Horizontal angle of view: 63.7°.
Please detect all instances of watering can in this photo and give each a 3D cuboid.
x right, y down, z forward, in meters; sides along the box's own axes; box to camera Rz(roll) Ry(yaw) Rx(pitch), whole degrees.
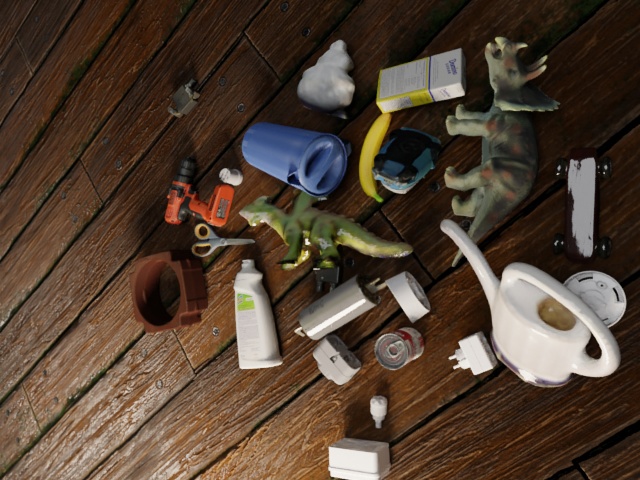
[{"bbox_3d":[0.338,0.115,0.884,0.105,0.219,0.353,-30,48,-21],"label":"watering can"}]

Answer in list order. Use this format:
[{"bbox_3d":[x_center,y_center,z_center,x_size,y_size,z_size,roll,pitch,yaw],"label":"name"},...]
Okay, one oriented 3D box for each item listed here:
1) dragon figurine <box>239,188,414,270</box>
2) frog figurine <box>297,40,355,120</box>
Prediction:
[{"bbox_3d":[0.003,-0.057,1.123,0.409,0.121,0.247,-7,69,23],"label":"dragon figurine"},{"bbox_3d":[0.022,-0.359,1.131,0.139,0.123,0.157,35,117,46],"label":"frog figurine"}]
